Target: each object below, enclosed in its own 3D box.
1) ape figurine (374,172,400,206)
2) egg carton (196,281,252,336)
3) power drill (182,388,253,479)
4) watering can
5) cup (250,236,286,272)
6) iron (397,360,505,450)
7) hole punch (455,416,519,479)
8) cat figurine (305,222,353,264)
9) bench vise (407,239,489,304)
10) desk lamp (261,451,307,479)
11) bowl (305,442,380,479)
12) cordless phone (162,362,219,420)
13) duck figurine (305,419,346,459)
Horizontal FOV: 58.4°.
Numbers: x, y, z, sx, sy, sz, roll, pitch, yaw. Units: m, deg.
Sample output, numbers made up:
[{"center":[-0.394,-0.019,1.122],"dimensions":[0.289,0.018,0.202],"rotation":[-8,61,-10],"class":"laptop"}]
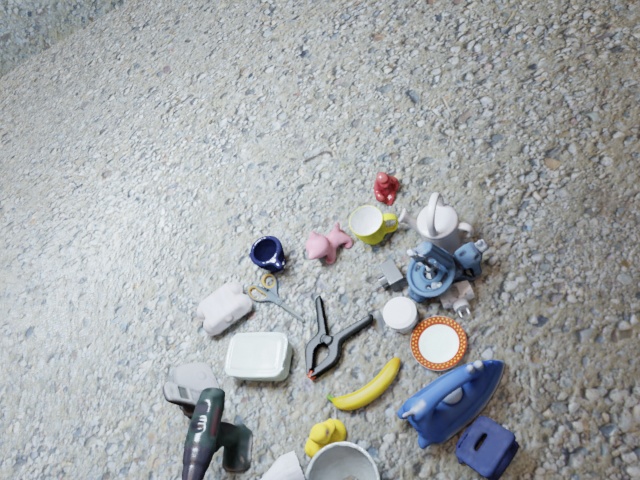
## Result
[{"center":[0.174,-0.148,1.541],"dimensions":[0.078,0.092,0.076],"rotation":[-33,55,2],"class":"ape figurine"},{"center":[-0.257,0.186,1.541],"dimensions":[0.150,0.070,0.107],"rotation":[-38,55,-1],"class":"egg carton"},{"center":[-0.231,0.459,1.287],"dimensions":[0.075,0.209,0.229],"rotation":[-10,59,17],"class":"power drill"},{"center":[0.276,-0.039,1.373],"dimensions":[0.172,0.195,0.101],"rotation":[-11,58,17],"class":"watering can"},{"center":[-0.123,0.055,1.545],"dimensions":[0.092,0.095,0.117],"rotation":[-43,55,-5],"class":"cup"},{"center":[0.279,0.315,1.200],"dimensions":[0.258,0.142,0.118],"rotation":[-38,55,-2],"class":"iron"},{"center":[0.331,0.418,1.151],"dimensions":[0.100,0.091,0.109],"rotation":[30,76,33],"class":"hole punch"},{"center":[0.014,0.005,1.503],"dimensions":[0.128,0.118,0.067],"rotation":[-45,55,-7],"class":"cat figurine"},{"center":[0.276,0.040,1.312],"dimensions":[0.207,0.220,0.121],"rotation":[-44,55,-5],"class":"bench vise"},{"center":[-0.090,0.537,1.181],"dimensions":[0.203,0.214,0.117],"rotation":[-30,55,4],"class":"desk lamp"},{"center":[0.055,0.521,1.216],"dimensions":[0.167,0.075,0.167],"rotation":[-10,59,17],"class":"bowl"},{"center":[-0.326,0.356,1.400],"dimensions":[0.094,0.185,0.147],"rotation":[-34,55,2],"class":"cordless phone"},{"center":[0.003,0.440,1.277],"dimensions":[0.104,0.086,0.077],"rotation":[-42,55,-5],"class":"duck figurine"}]
